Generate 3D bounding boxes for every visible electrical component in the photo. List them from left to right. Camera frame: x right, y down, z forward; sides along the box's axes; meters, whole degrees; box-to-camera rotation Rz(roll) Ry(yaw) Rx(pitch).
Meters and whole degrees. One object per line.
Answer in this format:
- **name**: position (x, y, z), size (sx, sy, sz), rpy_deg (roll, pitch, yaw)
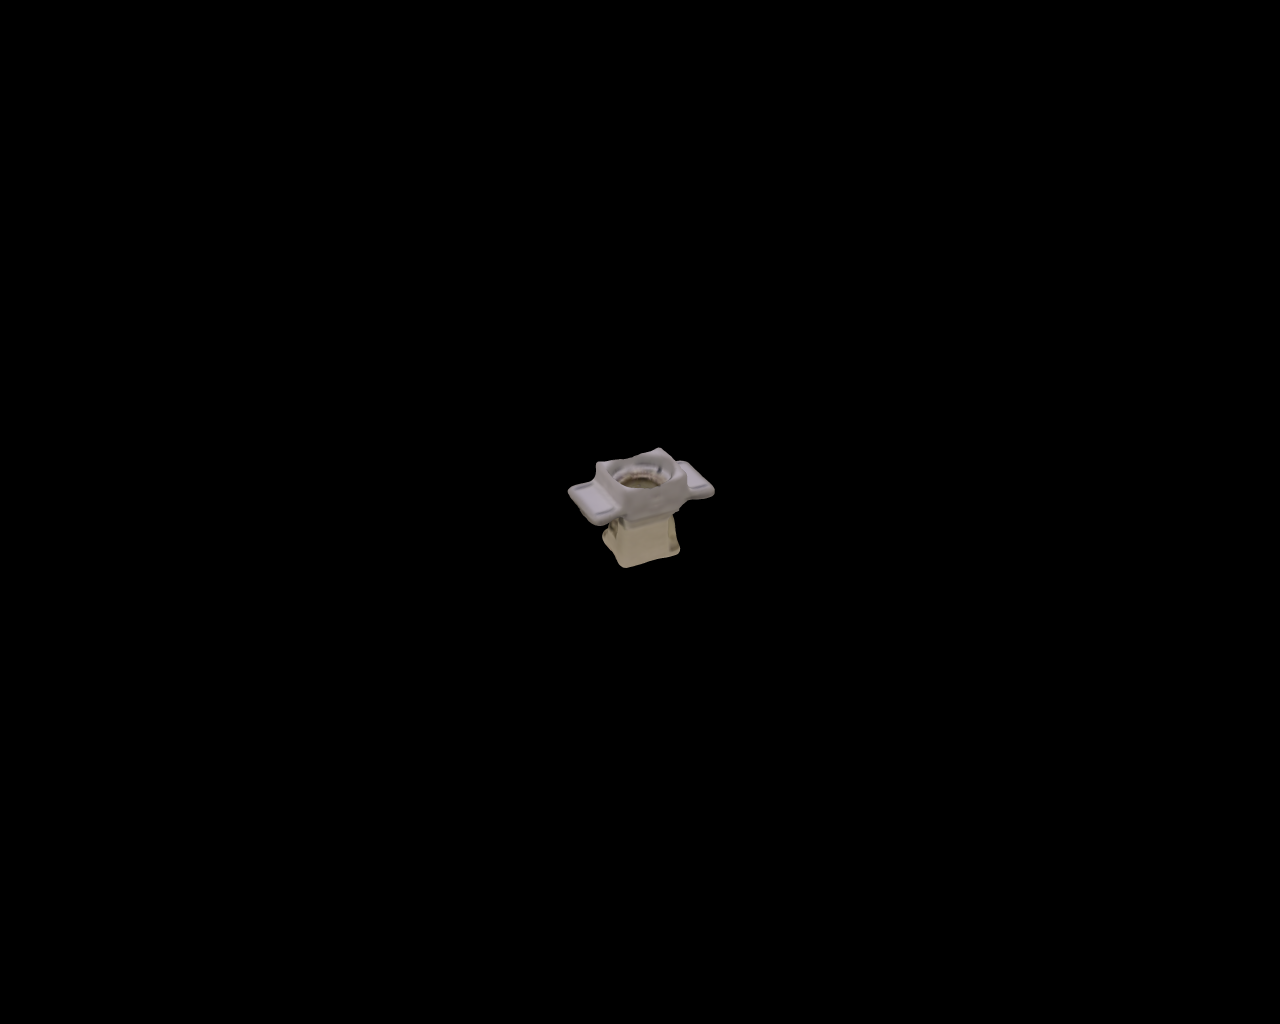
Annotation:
- **electrical component**: position (0.001, -0.003, 0.650), size (0.081, 0.063, 0.042), rpy_deg (-14, 36, -20)
